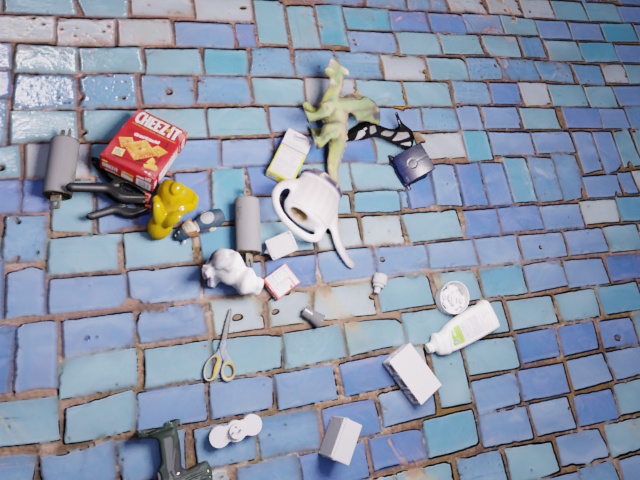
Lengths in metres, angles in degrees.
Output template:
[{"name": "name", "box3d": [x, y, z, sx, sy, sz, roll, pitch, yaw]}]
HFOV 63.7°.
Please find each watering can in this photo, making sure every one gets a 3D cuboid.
[{"name": "watering can", "box3d": [0.005, -0.080, 1.587, 0.344, 0.229, 0.103, 38, -32, -20]}]

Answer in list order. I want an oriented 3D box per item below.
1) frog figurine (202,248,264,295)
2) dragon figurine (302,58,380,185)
[{"name": "frog figurine", "box3d": [-0.232, 0.089, 1.433, 0.159, 0.134, 0.126, 5, 41, 4]}, {"name": "dragon figurine", "box3d": [0.082, -0.384, 1.670, 0.243, 0.410, 0.122, -20, 1, -1]}]
